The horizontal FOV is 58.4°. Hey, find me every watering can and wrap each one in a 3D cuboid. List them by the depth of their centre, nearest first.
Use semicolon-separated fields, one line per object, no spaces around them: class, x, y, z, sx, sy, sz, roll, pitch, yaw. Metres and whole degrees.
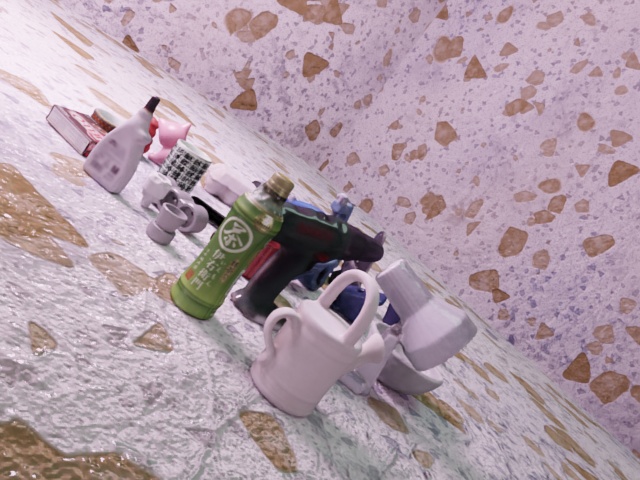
watering can;0.010;0.124;0.740;0.100;0.194;0.173;45;12;33

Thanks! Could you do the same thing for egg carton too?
egg carton;-0.216;-0.127;1.424;0.151;0.069;0.107;34;11;-23

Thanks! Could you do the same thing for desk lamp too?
desk lamp;0.116;0.151;0.935;0.203;0.213;0.118;39;10;4

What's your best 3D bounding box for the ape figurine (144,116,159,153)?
ape figurine;-0.380;-0.226;1.226;0.076;0.092;0.078;42;10;20

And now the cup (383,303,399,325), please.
cup;0.213;0.192;1.437;0.117;0.095;0.092;39;10;4

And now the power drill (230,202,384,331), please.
power drill;-0.032;0.042;0.914;0.230;0.208;0.075;31;12;-34

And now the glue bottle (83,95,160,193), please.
glue bottle;-0.316;-0.165;0.947;0.078;0.173;0.037;40;10;10

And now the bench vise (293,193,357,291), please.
bench vise;0.002;-0.003;1.205;0.121;0.219;0.208;39;10;8

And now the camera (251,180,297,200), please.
camera;-0.128;-0.104;1.542;0.136;0.100;0.143;40;10;12

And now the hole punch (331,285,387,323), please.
hole punch;0.086;0.133;1.262;0.101;0.091;0.109;39;10;6

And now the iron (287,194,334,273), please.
iron;-0.053;-0.034;1.375;0.259;0.141;0.118;35;10;-20

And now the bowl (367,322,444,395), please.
bowl;0.142;0.232;1.064;0.167;0.074;0.167;37;10;-7

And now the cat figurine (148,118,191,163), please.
cat figurine;-0.323;-0.212;1.288;0.127;0.117;0.067;42;10;19

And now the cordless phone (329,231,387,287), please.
cordless phone;0.113;0.053;1.443;0.094;0.185;0.147;37;10;-6
